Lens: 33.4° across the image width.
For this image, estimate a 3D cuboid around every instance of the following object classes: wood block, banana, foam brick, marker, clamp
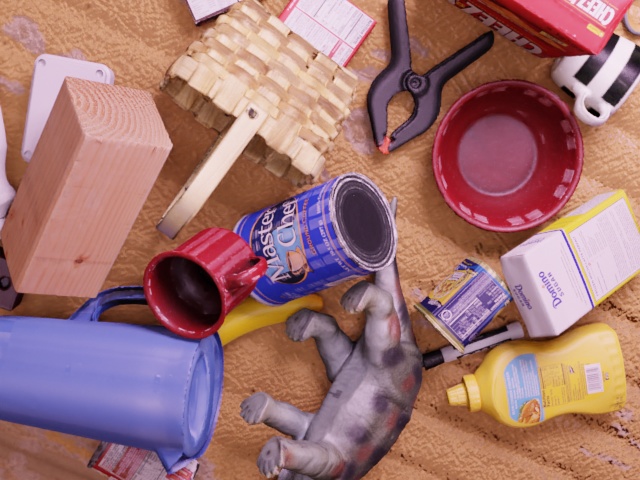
[{"bbox_3d":[-0.234,-0.047,1.047,0.090,0.090,0.206,7,131,-35],"label":"wood block"},{"bbox_3d":[-0.092,0.101,1.159,0.198,0.037,0.069,-35,118,3],"label":"banana"},{"bbox_3d":[-0.349,0.034,1.127,0.078,0.051,0.053,21,95,-5],"label":"foam brick"},{"bbox_3d":[0.166,0.118,1.181,0.121,0.020,0.020,-19,98,-1],"label":"marker"},{"bbox_3d":[0.093,-0.177,1.132,0.120,0.039,0.171,33,95,-2],"label":"clamp"}]

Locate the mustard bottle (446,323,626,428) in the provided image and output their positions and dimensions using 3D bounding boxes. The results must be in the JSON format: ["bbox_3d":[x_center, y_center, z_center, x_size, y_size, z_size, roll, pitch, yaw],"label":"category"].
[{"bbox_3d":[0.233,0.155,1.169,0.191,0.058,0.096,-11,104,-2],"label":"mustard bottle"}]

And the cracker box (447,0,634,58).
[{"bbox_3d":[0.192,-0.246,1.040,0.164,0.213,0.072,32,96,-6],"label":"cracker box"}]

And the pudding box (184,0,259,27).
[{"bbox_3d":[-0.111,-0.291,1.107,0.090,0.039,0.113,-23,96,0],"label":"pudding box"}]

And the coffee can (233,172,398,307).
[{"bbox_3d":[-0.007,0.001,1.084,0.141,0.102,0.103,-21,100,37],"label":"coffee can"}]

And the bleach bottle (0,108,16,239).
[{"bbox_3d":[-0.367,-0.121,1.101,0.102,0.068,0.251,-16,99,6],"label":"bleach bottle"}]

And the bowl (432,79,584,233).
[{"bbox_3d":[0.195,-0.090,1.139,0.162,0.055,0.162,0,97,-3],"label":"bowl"}]

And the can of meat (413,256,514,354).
[{"bbox_3d":[0.153,0.066,1.133,0.084,0.102,0.057,-45,97,0],"label":"can of meat"}]

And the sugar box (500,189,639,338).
[{"bbox_3d":[0.270,0.023,1.119,0.175,0.048,0.093,-28,98,-32],"label":"sugar box"}]

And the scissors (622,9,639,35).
[{"bbox_3d":[0.365,-0.305,1.142,0.096,0.016,0.202,-8,97,-2],"label":"scissors"}]

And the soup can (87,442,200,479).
[{"bbox_3d":[-0.190,0.243,1.153,0.102,0.068,0.068,34,94,-7],"label":"soup can"}]

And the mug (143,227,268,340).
[{"bbox_3d":[-0.103,0.036,1.040,0.117,0.081,0.093,-14,106,32],"label":"mug"}]

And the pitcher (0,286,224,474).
[{"bbox_3d":[-0.224,0.133,1.096,0.243,0.149,0.145,6,114,11],"label":"pitcher"}]

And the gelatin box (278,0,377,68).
[{"bbox_3d":[0.004,-0.225,1.126,0.089,0.030,0.073,35,93,-7],"label":"gelatin box"}]
